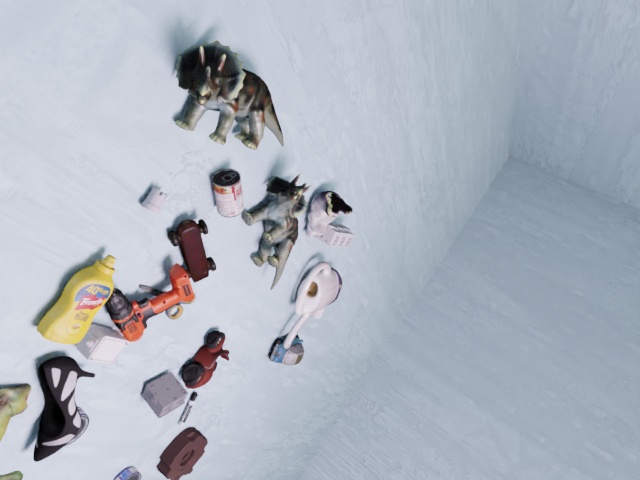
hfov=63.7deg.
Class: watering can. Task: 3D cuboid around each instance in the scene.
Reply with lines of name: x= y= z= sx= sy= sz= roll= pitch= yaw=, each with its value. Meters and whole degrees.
watering can: x=-0.028 y=0.226 z=1.891 sx=0.225 sy=0.105 sz=0.343 roll=-10 pitch=125 yaw=-58

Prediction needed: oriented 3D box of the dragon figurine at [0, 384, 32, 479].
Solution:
dragon figurine: x=-0.707 y=0.417 z=0.925 sx=0.417 sy=0.122 sz=0.238 roll=-36 pitch=128 yaw=-43

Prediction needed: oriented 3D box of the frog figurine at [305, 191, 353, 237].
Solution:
frog figurine: x=0.005 y=-0.084 z=1.676 sx=0.157 sy=0.122 sz=0.140 roll=-34 pitch=-176 yaw=40
